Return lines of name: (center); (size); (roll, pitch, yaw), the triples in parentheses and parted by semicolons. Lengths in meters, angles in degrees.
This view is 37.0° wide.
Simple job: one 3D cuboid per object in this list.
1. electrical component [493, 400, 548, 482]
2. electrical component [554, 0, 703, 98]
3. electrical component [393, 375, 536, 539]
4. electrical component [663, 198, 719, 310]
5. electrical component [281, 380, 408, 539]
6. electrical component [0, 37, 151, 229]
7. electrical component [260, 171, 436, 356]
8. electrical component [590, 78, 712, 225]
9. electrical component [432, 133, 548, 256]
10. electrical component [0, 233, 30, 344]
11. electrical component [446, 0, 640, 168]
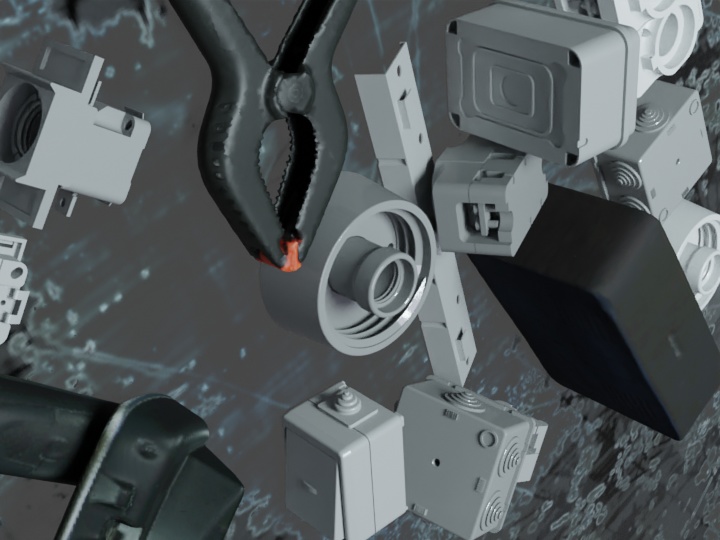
electrical component: (0.094, 0.136, 0.824); (0.089, 0.050, 0.055); (5, 105, -47)
electrical component: (0.185, -0.206, 0.742); (0.089, 0.062, 0.150); (-47, 136, -19)
electrical component: (0.064, 0.131, 0.755); (0.048, 0.100, 0.099); (-1, 110, -60)
electrical component: (0.282, -0.007, 0.942); (0.108, 0.060, 0.108); (-22, 124, -38)
electrical component: (-0.013, 0.122, 0.697); (0.061, 0.062, 0.096); (-27, 127, -35)
electrical component: (-0.135, -0.060, 0.495); (0.064, 0.042, 0.081); (15, 98, -52)
electrical component: (0.000, 0.000, 0.651); (0.108, 0.060, 0.108); (-22, 124, -38)
electrical component: (0.235, -0.093, 0.861); (0.099, 0.048, 0.099); (-49, 137, -17)
electrical component: (0.082, -0.052, 0.699); (0.089, 0.056, 0.050); (-53, 140, -50)
electrical component: (-0.180, 0.003, 0.463); (0.081, 0.064, 0.042); (11, 102, -49)
electrical component: (0.113, -0.119, 0.671); (0.057, 0.113, 0.078); (-27, 127, -32)
